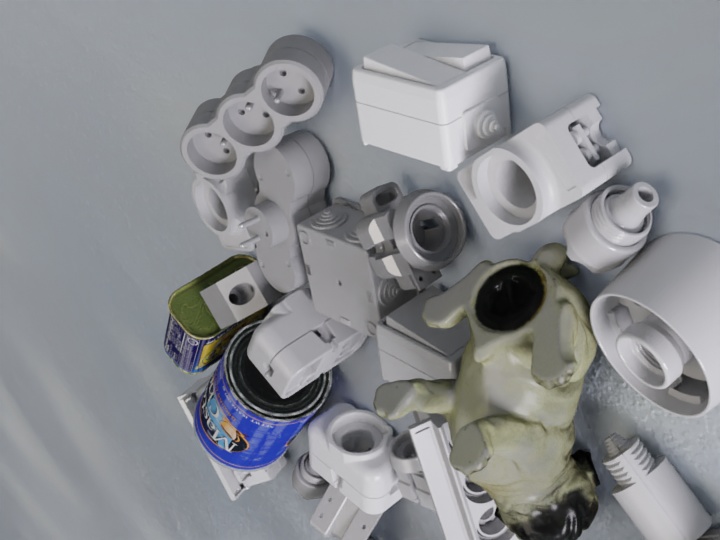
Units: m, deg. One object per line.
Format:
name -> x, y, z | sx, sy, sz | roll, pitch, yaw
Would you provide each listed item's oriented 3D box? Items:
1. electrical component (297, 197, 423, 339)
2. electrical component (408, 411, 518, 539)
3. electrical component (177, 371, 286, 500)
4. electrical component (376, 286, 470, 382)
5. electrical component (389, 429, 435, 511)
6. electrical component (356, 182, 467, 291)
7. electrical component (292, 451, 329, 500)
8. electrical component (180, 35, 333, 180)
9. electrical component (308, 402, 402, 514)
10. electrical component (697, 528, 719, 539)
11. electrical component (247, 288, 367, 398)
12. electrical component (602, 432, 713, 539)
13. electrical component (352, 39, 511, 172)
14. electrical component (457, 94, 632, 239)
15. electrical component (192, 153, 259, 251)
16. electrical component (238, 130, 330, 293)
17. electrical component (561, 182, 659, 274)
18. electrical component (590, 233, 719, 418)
electrical component -> 0.000, 0.000, 0.845 | 0.100, 0.048, 0.099 | 22, 133, 43
electrical component -> 0.086, 0.154, 0.842 | 0.063, 0.079, 0.121 | -141, 31, -66
electrical component -> -0.134, 0.171, 1.151 | 0.063, 0.079, 0.121 | -21, 100, 28
electrical component -> 0.066, 0.060, 0.793 | 0.096, 0.062, 0.061 | 26, 136, 41
electrical component -> 0.054, 0.168, 0.917 | 0.066, 0.048, 0.055 | 13, 134, 49
electrical component -> 0.039, -0.026, 0.764 | 0.057, 0.058, 0.078 | -11, 108, 59
electrical component -> -0.044, 0.200, 1.079 | 0.043, 0.043, 0.062 | 45, 144, 21
electrical component -> -0.075, -0.131, 0.819 | 0.138, 0.073, 0.052 | -32, 117, 34
electrical component -> -0.002, 0.168, 0.984 | 0.095, 0.054, 0.059 | 33, 140, 34
electrical component -> 0.252, 0.221, 0.680 | 0.108, 0.056, 0.109 | 59, 148, -1
electrical component -> -0.045, 0.055, 0.909 | 0.059, 0.095, 0.053 | 49, 147, 15
electrical component -> 0.190, 0.143, 0.711 | 0.081, 0.043, 0.043 | 54, 148, 7
electrical component -> 0.049, -0.108, 0.675 | 0.096, 0.062, 0.061 | 23, 134, 42
electrical component -> 0.106, -0.059, 0.645 | 0.050, 0.056, 0.089 | 59, 148, -1
electrical component -> -0.106, -0.065, 0.928 | 0.050, 0.056, 0.089 | 6, 121, 52
electrical component -> -0.068, -0.040, 0.872 | 0.052, 0.074, 0.138 | 34, 137, 36
electrical component -> 0.149, -0.028, 0.624 | 0.043, 0.043, 0.062 | 52, 147, 10
electrical component -> 0.186, 0.035, 0.629 | 0.099, 0.064, 0.099 | 45, 160, 22
